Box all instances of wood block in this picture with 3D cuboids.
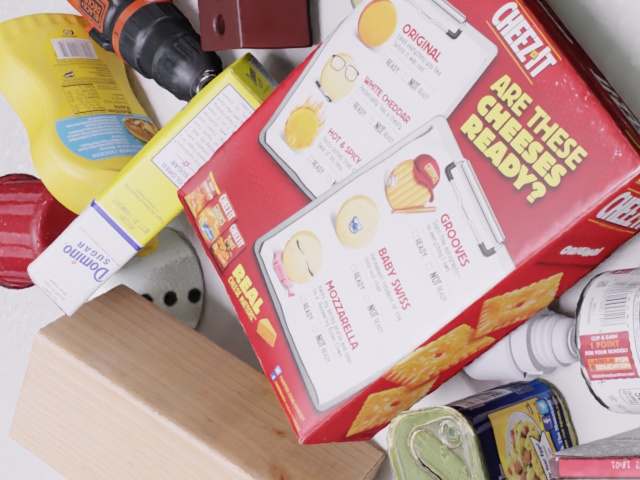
[{"bbox_3d":[-0.078,0.126,0.657,0.206,0.090,0.091,30,119,15],"label":"wood block"}]

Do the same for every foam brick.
[{"bbox_3d":[-0.041,-0.153,0.643,0.053,0.051,0.078,12,110,55],"label":"foam brick"}]

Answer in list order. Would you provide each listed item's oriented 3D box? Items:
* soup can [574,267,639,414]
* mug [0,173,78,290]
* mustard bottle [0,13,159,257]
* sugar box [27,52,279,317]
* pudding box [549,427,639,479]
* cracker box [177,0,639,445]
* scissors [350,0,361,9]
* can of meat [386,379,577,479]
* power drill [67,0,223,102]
[{"bbox_3d":[0.169,0.040,0.454,0.102,0.068,0.068,-12,88,46],"label":"soup can"},{"bbox_3d":[-0.204,0.003,0.825,0.082,0.093,0.117,1,126,41],"label":"mug"},{"bbox_3d":[-0.160,-0.072,0.753,0.058,0.096,0.192,-46,64,38],"label":"mustard bottle"},{"bbox_3d":[-0.097,-0.036,0.650,0.176,0.093,0.048,-40,99,13],"label":"sugar box"},{"bbox_3d":[0.163,0.096,0.436,0.090,0.113,0.039,-11,85,46],"label":"pudding box"},{"bbox_3d":[0.044,-0.023,0.533,0.214,0.072,0.164,-42,61,25],"label":"cracker box"},{"bbox_3d":[0.008,-0.179,0.623,0.202,0.016,0.096,32,121,42],"label":"scissors"},{"bbox_3d":[0.090,0.125,0.536,0.058,0.083,0.102,-22,81,46],"label":"can of meat"},{"bbox_3d":[-0.106,-0.204,0.703,0.185,0.057,0.188,42,125,34],"label":"power drill"}]
